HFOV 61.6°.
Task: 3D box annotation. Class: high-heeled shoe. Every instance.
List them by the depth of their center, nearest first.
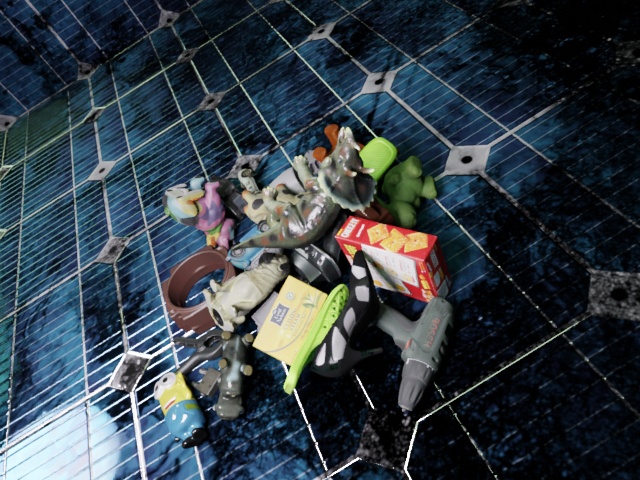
[{"bbox_3d":[0.042,0.143,1.056,0.145,0.086,0.249,-13,58,11],"label":"high-heeled shoe"}]

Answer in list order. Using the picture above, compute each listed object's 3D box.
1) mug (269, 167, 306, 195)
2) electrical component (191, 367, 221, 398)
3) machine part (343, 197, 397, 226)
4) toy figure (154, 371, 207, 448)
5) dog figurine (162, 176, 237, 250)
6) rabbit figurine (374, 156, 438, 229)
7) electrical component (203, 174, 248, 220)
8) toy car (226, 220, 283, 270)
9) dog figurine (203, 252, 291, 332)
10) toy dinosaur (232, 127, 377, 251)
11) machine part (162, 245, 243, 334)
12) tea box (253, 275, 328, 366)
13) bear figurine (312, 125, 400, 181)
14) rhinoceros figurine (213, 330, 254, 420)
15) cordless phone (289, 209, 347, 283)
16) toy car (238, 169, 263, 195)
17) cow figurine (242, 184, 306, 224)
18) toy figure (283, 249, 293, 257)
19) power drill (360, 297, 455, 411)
[{"bbox_3d":[-0.097,-0.154,1.505,0.107,0.080,0.110,-30,48,16],"label":"mug"},{"bbox_3d":[-0.249,0.325,1.218,0.094,0.021,0.063,13,60,35],"label":"electrical component"},{"bbox_3d":[0.105,-0.046,1.237,0.056,0.179,0.180,-46,46,-14],"label":"machine part"},{"bbox_3d":[-0.303,0.369,1.171,0.082,0.089,0.180,-31,51,-17],"label":"toy figure"},{"bbox_3d":[-0.311,-0.048,1.435,0.109,0.219,0.191,12,33,38],"label":"dog figurine"},{"bbox_3d":[0.184,-0.094,1.266,0.159,0.121,0.170,-12,45,29],"label":"rabbit figurine"},{"bbox_3d":[-0.258,-0.120,1.540,0.134,0.114,0.058,30,75,42],"label":"electrical component"},{"bbox_3d":[-0.144,0.023,1.322,0.161,0.109,0.103,-40,89,4],"label":"toy car"},{"bbox_3d":[-0.160,0.119,1.258,0.190,0.172,0.121,-29,82,-34],"label":"dog figurine"},{"bbox_3d":[-0.027,-0.060,1.163,0.404,0.131,0.192,-50,47,18],"label":"toy dinosaur"},{"bbox_3d":[-0.295,0.121,1.375,0.201,0.087,0.202,-32,46,1],"label":"machine part"},{"bbox_3d":[-0.063,0.173,1.161,0.098,0.068,0.169,25,81,2],"label":"tea box"},{"bbox_3d":[0.100,-0.226,1.426,0.196,0.131,0.120,11,67,42],"label":"bear figurine"},{"bbox_3d":[-0.190,0.286,1.154,0.073,0.112,0.190,11,51,-16],"label":"rhinoceros figurine"},{"bbox_3d":[-0.003,-0.004,1.249,0.089,0.184,0.147,-7,31,-38],"label":"cordless phone"},{"bbox_3d":[-0.187,-0.134,1.541,0.056,0.073,0.202,-28,44,0],"label":"toy car"},{"bbox_3d":[-0.094,-0.088,1.409,0.195,0.085,0.127,-12,41,-21],"label":"cow figurine"},{"bbox_3d":[-0.123,-0.008,1.409,0.155,0.064,0.057,40,103,41],"label":"toy figure"},{"bbox_3d":[0.149,0.198,1.065,0.208,0.085,0.232,16,62,43],"label":"power drill"}]
